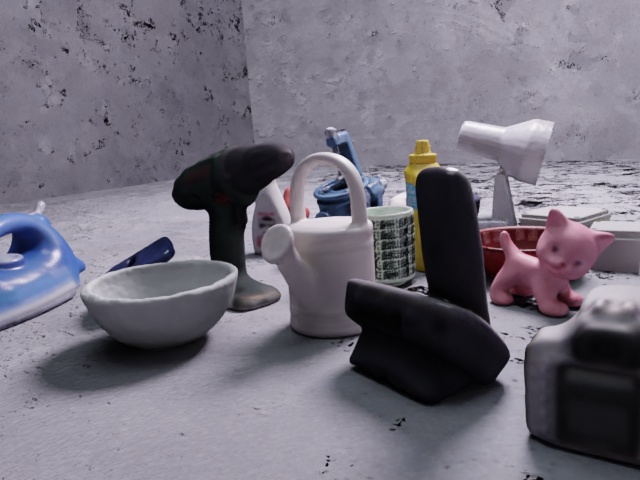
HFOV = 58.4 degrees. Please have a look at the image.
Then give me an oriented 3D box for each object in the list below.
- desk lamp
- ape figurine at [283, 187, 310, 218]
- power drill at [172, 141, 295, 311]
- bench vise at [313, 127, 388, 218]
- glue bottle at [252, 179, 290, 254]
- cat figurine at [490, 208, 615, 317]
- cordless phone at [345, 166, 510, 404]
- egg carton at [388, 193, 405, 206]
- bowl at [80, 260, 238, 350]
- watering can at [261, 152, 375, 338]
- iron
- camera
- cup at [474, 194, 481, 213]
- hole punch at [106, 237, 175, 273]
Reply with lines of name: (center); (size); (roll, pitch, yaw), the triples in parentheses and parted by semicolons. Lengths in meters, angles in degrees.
desk lamp: (0.345, -0.126, 1.109); (0.202, 0.213, 0.118); (0, 12, 21)
ape figurine: (-0.062, -0.077, 1.322); (0.076, 0.092, 0.077); (-8, 12, -18)
power drill: (-0.108, -0.020, 0.747); (0.228, 0.208, 0.076); (7, 15, 43)
bench vise: (0.060, -0.135, 1.241); (0.121, 0.220, 0.208); (2, 13, 27)
glue bottle: (-0.090, -0.060, 1.032); (0.078, 0.173, 0.037); (0, 12, 21)
cat figurine: (0.258, 0.019, 0.649); (0.067, 0.118, 0.127); (-14, 15, -40)
cordless phone: (0.085, 0.028, 0.493); (0.094, 0.185, 0.147); (-13, 14, -38)
egg carton: (0.201, -0.061, 1.206); (0.107, 0.069, 0.150); (0, 12, 20)
bowl: (-0.170, 0.075, 0.630); (0.167, 0.075, 0.167); (-4, 11, 1)
watering can: (0.008, 0.002, 0.627); (0.100, 0.194, 0.173); (-1, 12, 14)
iron: (-0.427, 0.033, 0.765); (0.118, 0.141, 0.258); (-3, 11, 7)
camera: (0.228, 0.080, 0.397); (0.142, 0.101, 0.137); (3, 13, 33)
cup: (0.209, -0.027, 0.960); (0.117, 0.095, 0.092); (-3, 11, 7)
hole punch: (-0.236, 0.048, 0.751); (0.101, 0.091, 0.108); (-8, 12, -19)
